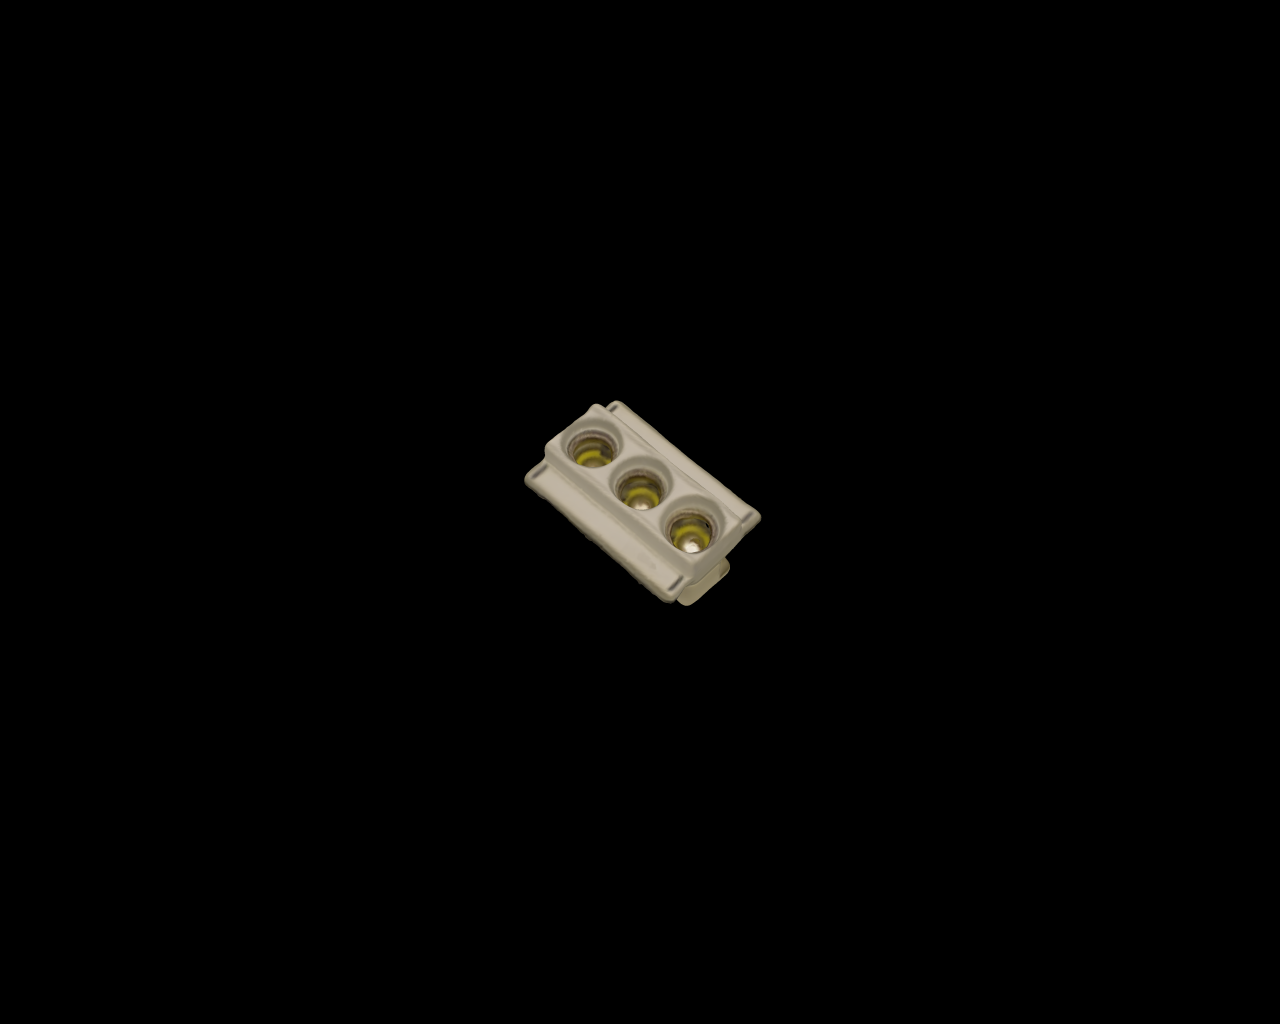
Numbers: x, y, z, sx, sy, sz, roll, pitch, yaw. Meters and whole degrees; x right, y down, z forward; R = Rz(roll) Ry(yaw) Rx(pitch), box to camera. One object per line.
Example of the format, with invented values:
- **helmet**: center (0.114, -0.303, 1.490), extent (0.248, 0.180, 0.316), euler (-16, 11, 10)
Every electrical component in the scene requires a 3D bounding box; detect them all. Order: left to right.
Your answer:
- **electrical component**: center (0.001, -0.003, 0.650), extent (0.121, 0.079, 0.063), euler (39, -24, 22)
